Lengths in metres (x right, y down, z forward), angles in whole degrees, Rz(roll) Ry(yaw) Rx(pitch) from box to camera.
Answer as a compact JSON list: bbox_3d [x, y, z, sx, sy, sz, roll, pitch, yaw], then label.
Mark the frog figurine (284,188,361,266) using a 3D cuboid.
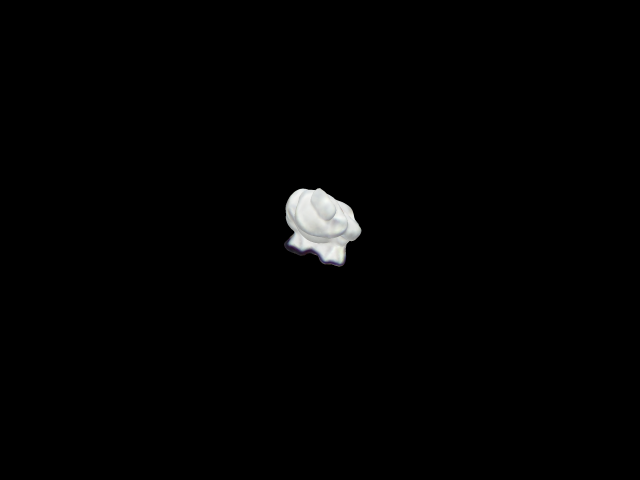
[{"bbox_3d":[0.003,-0.043,0.850,0.139,0.155,0.124,37,60,26],"label":"frog figurine"}]
